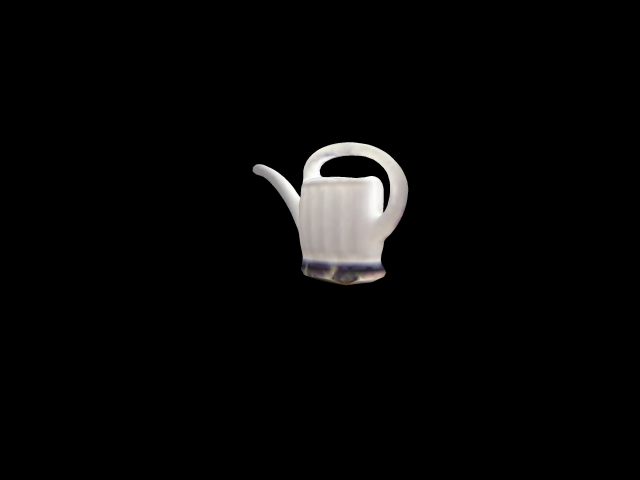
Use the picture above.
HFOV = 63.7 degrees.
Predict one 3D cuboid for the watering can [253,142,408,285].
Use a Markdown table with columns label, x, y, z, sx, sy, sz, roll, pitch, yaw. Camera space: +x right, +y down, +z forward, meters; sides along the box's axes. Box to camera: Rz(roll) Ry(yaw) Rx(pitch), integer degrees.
| label | x | y | z | sx | sy | sz | roll | pitch | yaw |
| --- | --- | --- | --- | --- | --- | --- | --- | --- | --- |
| watering can | 0.003 | -0.043 | 0.850 | 0.104 | 0.224 | 0.347 | 0 | 2 | -43 |
